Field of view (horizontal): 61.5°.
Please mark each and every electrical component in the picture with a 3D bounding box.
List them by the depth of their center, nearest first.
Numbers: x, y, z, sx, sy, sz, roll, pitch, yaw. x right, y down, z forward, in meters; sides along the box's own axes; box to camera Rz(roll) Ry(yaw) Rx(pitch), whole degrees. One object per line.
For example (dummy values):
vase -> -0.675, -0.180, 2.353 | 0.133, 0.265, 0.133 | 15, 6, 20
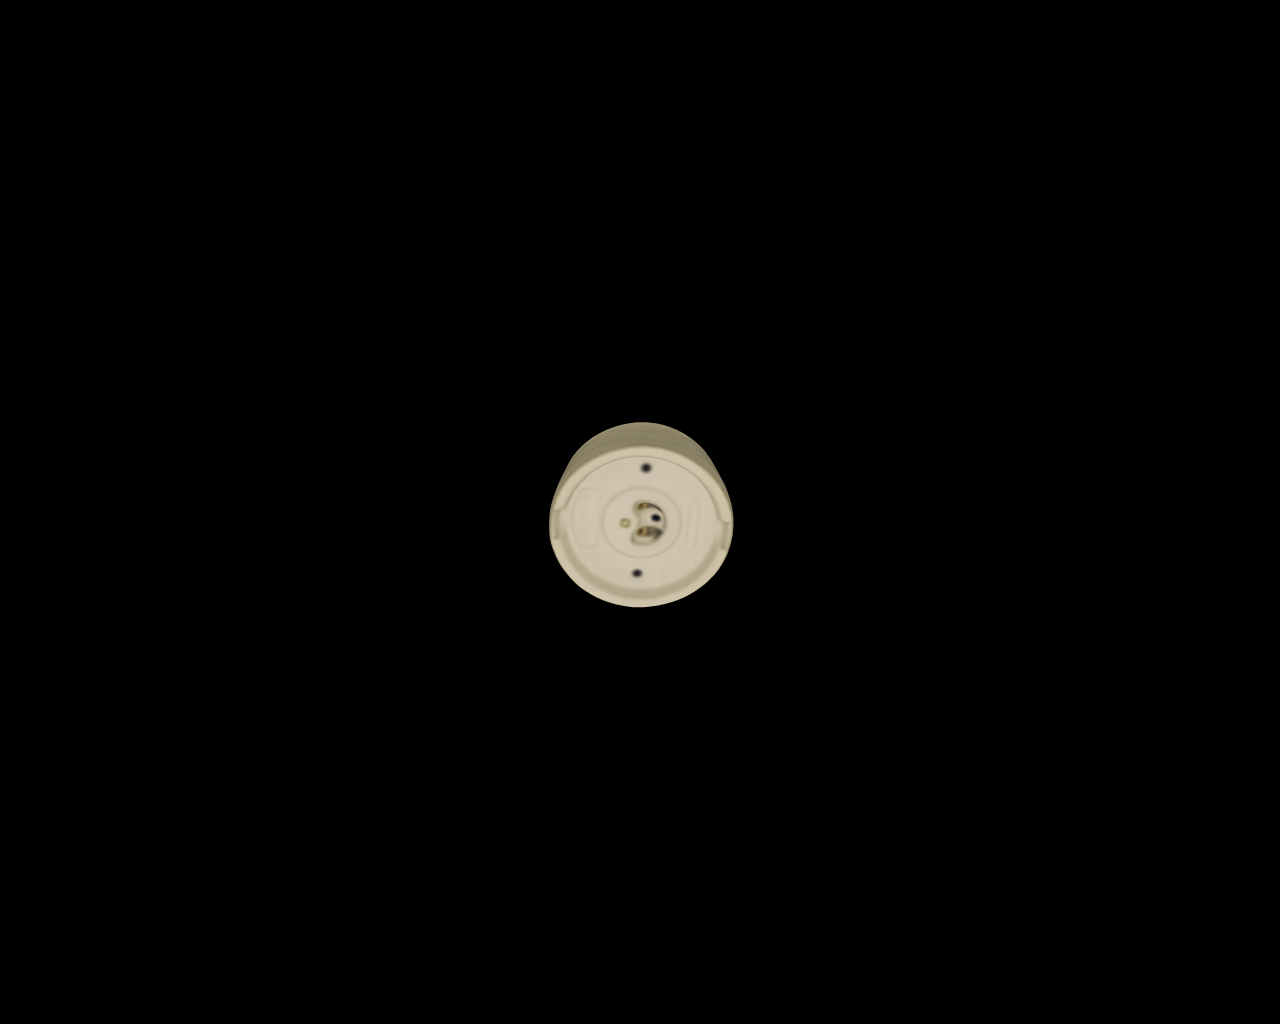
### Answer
electrical component -> 0.001, -0.003, 0.650 | 0.108, 0.108, 0.060 | 0, 27, 0
